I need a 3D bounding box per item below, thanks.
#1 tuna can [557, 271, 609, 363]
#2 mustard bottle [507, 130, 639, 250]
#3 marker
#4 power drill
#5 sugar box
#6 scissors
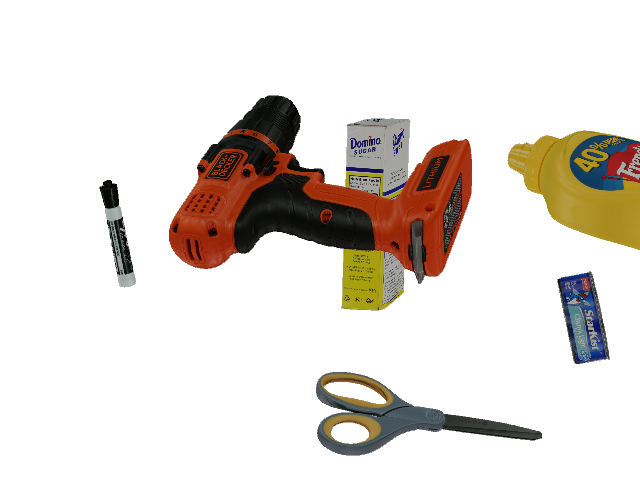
[{"bbox_3d":[0.251,0.074,1.022,0.034,0.086,0.086,-12,-3,12],"label":"tuna can"},{"bbox_3d":[0.209,-0.031,0.704,0.192,0.058,0.096,22,40,37],"label":"mustard bottle"},{"bbox_3d":[-0.220,-0.007,1.160,0.020,0.121,0.020,-6,22,2],"label":"marker"},{"bbox_3d":[0.007,-0.041,0.747,0.188,0.057,0.184,5,41,19],"label":"power drill"},{"bbox_3d":[0.053,-0.027,1.026,0.048,0.176,0.093,2,10,18],"label":"sugar box"},{"bbox_3d":[0.085,0.167,0.928,0.202,0.016,0.096,18,42,14],"label":"scissors"}]
